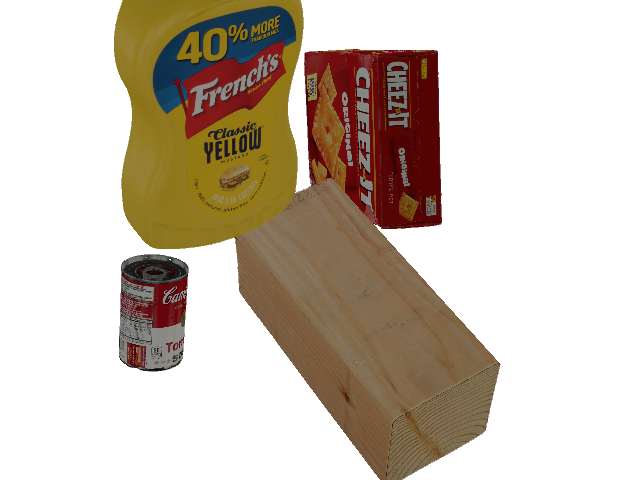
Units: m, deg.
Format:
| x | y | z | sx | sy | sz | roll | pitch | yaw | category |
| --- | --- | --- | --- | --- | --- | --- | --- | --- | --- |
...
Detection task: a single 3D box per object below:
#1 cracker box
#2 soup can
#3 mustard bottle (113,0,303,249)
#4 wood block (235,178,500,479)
| x | y | z | sx | sy | sz | roll | pitch | yaw | category |
| --- | --- | --- | --- | --- | --- | --- | --- | --- | --- |
| 0.047 | -0.109 | 1.075 | 0.072 | 0.164 | 0.214 | -7 | 12 | -17 | cracker box |
| -0.171 | 0.074 | 1.088 | 0.068 | 0.102 | 0.068 | 5 | 21 | -2 | soup can |
| -0.054 | -0.088 | 0.534 | 0.096 | 0.192 | 0.058 | -19 | 45 | -26 | mustard bottle |
| 0.027 | 0.062 | 0.779 | 0.090 | 0.091 | 0.206 | -25 | 53 | -21 | wood block |
